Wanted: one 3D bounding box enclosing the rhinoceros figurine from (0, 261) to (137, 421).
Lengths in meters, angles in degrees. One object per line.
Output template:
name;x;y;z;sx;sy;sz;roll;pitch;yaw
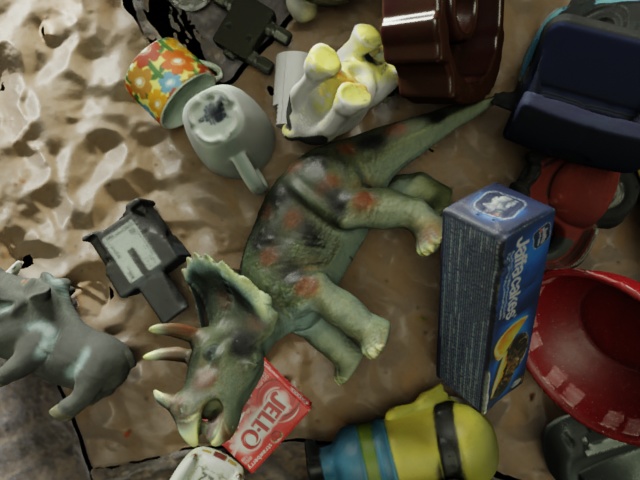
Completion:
rhinoceros figurine;-0.275;0.091;0.530;0.190;0.073;0.112;34;92;2

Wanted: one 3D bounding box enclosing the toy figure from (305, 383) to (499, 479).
toy figure;0.077;0.206;0.506;0.180;0.089;0.082;-13;122;-2

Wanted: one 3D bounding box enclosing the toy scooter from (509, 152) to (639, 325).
toy scooter;0.206;-0.018;0.513;0.135;0.075;0.183;25;95;0

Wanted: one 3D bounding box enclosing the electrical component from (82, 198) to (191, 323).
electrical component;-0.171;0.024;0.539;0.075;0.048;0.119;-38;89;2

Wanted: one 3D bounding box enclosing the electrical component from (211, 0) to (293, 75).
electrical component;-0.078;-0.214;0.551;0.094;0.021;0.063;33;91;1

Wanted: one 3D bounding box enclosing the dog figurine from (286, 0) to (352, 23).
dog figurine;0.070;-0.284;0.517;0.190;0.121;0.172;9;124;-15

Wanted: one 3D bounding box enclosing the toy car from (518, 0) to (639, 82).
toy car;0.279;-0.162;0.493;0.102;0.162;0.109;31;80;-41

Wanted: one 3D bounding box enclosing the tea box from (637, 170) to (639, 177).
tea box;0.357;-0.019;0.488;0.068;0.098;0.169;-22;86;45

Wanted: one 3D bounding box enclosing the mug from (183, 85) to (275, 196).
mug;-0.085;-0.093;0.508;0.081;0.107;0.109;-22;87;3

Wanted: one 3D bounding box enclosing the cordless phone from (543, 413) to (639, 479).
cordless phone;0.273;0.142;0.517;0.147;0.088;0.184;-18;78;3

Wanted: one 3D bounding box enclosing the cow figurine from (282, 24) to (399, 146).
cow figurine;0.035;-0.147;0.508;0.068;0.098;0.167;48;50;2

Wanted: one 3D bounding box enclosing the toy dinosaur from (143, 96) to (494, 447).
toy dinosaur;0.002;-0.007;0.496;0.192;0.131;0.405;30;77;-1

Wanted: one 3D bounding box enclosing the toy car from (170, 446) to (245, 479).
toy car;-0.139;0.303;0.531;0.073;0.056;0.201;25;90;2

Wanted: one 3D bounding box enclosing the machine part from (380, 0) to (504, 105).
machine part;0.109;-0.200;0.459;0.056;0.179;0.179;8;90;35

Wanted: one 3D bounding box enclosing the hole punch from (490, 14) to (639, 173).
hole punch;0.210;-0.097;0.431;0.142;0.115;0.092;17;66;12

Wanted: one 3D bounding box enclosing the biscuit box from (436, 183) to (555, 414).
biscuit box;0.145;0.055;0.462;0.059;0.063;0.202;-26;130;-25
